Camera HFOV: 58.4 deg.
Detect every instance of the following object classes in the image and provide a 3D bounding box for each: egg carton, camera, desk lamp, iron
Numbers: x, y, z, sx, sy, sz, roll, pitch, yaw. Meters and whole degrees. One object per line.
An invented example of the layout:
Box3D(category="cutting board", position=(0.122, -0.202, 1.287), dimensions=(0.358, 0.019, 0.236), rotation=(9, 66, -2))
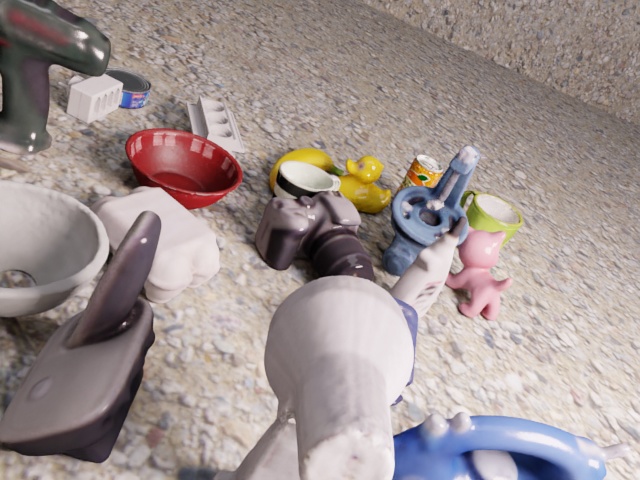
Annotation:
Box3D(category="egg carton", position=(-0.189, 0.002, 0.655), dimensions=(0.150, 0.069, 0.107), rotation=(37, 34, 16))
Box3D(category="camera", position=(0.007, 0.003, 0.765), dimensions=(0.144, 0.100, 0.136), rotation=(2, 40, -34))
Box3D(category="desk lamp", position=(-0.007, 0.157, 0.430), dimensions=(0.118, 0.213, 0.203), rotation=(22, 33, -8))
Box3D(category="iron", position=(0.155, 0.211, 0.538), dimensions=(0.259, 0.141, 0.118), rotation=(17, 33, -14))

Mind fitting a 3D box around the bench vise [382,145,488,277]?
Box3D(category="bench vise", position=(0.177, -0.067, 0.875), dimensions=(0.121, 0.219, 0.207), rotation=(25, 32, -3))

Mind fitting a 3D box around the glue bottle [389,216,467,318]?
Box3D(category="glue bottle", position=(0.143, 0.038, 0.745), dimensions=(0.078, 0.173, 0.037), rotation=(-9, 47, -43))

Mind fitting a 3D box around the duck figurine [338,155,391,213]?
Box3D(category="duck figurine", position=(0.079, -0.101, 0.978), dimensions=(0.104, 0.086, 0.077), rotation=(23, 32, -5))

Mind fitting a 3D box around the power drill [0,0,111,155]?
Box3D(category="power drill", position=(-0.382, -0.215, 0.693), dimensions=(0.230, 0.208, 0.075), rotation=(9, 36, -25))

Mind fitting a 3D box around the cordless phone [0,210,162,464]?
Box3D(category="cordless phone", position=(-0.178, 0.073, 0.454), dimensions=(0.094, 0.185, 0.147), rotation=(18, 33, -13))

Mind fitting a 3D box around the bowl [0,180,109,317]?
Box3D(category="bowl", position=(-0.295, 0.019, 0.549), dimensions=(0.168, 0.074, 0.167), rotation=(19, 33, -13))

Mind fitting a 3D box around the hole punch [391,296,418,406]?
Box3D(category="hole punch", position=(0.057, 0.119, 0.645), dimensions=(0.109, 0.091, 0.101), rotation=(18, 33, -14))

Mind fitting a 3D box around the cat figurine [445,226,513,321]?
Box3D(category="cat figurine", position=(0.246, 0.039, 0.870), dimensions=(0.067, 0.117, 0.127), rotation=(7, 37, -28))
